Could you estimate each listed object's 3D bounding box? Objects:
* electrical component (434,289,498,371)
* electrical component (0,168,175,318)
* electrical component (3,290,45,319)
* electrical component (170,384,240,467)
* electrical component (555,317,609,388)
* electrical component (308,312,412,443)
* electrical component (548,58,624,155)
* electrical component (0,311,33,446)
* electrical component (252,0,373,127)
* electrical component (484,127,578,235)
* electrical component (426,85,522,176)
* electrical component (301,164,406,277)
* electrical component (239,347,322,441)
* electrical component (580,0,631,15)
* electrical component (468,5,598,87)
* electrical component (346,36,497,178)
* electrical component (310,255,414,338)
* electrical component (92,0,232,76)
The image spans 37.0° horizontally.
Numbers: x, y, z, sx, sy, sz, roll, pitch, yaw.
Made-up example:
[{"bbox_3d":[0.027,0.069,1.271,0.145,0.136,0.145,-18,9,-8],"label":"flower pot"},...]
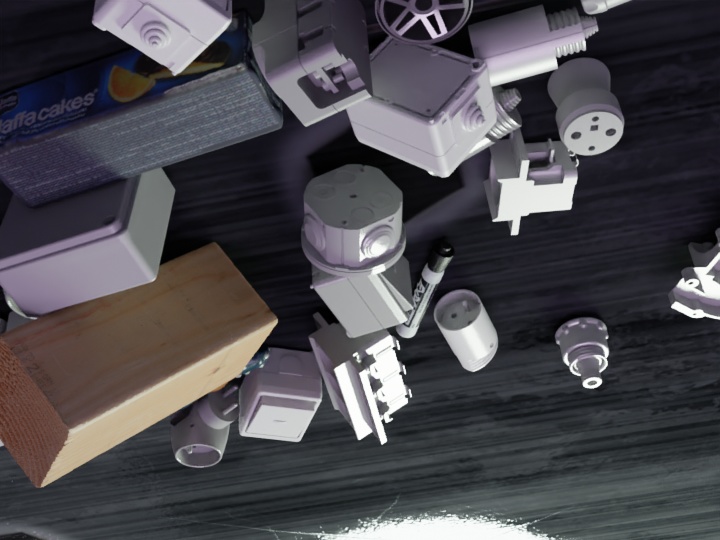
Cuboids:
[{"bbox_3d":[0.100,0.058,0.965,0.043,0.043,0.081,-16,140,14],"label":"electrical component"},{"bbox_3d":[-0.198,-0.031,0.773,0.109,0.108,0.056,-16,130,14],"label":"electrical component"},{"bbox_3d":[-0.251,0.002,0.855,0.058,0.057,0.078,-14,140,12],"label":"electrical component"},{"bbox_3d":[-0.140,0.134,1.011,0.043,0.077,0.079,28,132,-33],"label":"electrical component"},{"bbox_3d":[0.207,0.077,0.984,0.048,0.062,0.048,-3,141,-2],"label":"electrical component"},{"bbox_3d":[0.003,0.092,0.978,0.063,0.078,0.121,-31,142,-13],"label":"electrical component"},{"bbox_3d":[0.158,-0.114,0.750,0.045,0.055,0.045,-3,140,-2],"label":"electrical component"},{"bbox_3d":[-0.283,0.083,0.949,0.186,0.060,0.105,-20,138,19],"label":"electrical component"},{"bbox_3d":[-0.030,-0.141,0.673,0.056,0.089,0.050,-22,138,20],"label":"electrical component"},{"bbox_3d":[0.130,-0.069,0.813,0.064,0.042,0.081,-4,141,-3],"label":"electrical component"},{"bbox_3d":[0.078,-0.105,0.764,0.081,0.043,0.043,-29,135,27],"label":"electrical component"},{"bbox_3d":[-0.005,-0.037,0.812,0.080,0.080,0.051,-2,135,-2],"label":"electrical component"},{"bbox_3d":[-0.078,0.124,1.017,0.062,0.061,0.096,9,139,-16],"label":"electrical component"},{"bbox_3d":[0.167,-0.187,0.678,0.061,0.035,0.035,-19,139,15],"label":"electrical component"},{"bbox_3d":[0.116,-0.151,0.710,0.081,0.043,0.043,-14,140,11],"label":"electrical component"},{"bbox_3d":[0.045,-0.105,0.711,0.096,0.061,0.061,27,155,33],"label":"electrical component"},{"bbox_3d":[0.000,0.000,0.871,0.061,0.061,0.096,-18,139,16],"label":"electrical component"},{"bbox_3d":[-0.112,-0.167,0.628,0.062,0.096,0.061,30,129,-35],"label":"electrical component"}]
